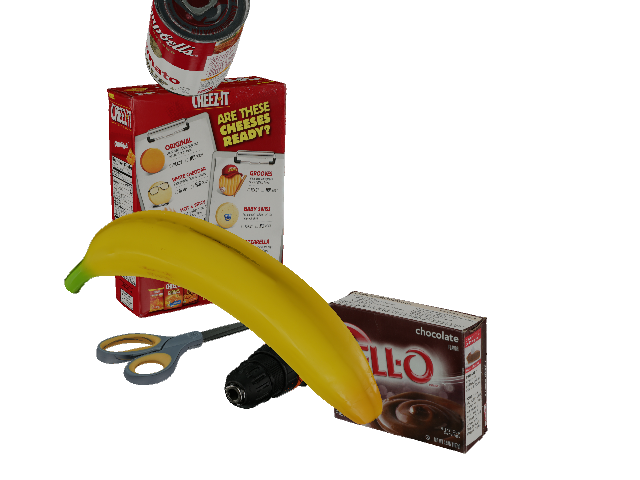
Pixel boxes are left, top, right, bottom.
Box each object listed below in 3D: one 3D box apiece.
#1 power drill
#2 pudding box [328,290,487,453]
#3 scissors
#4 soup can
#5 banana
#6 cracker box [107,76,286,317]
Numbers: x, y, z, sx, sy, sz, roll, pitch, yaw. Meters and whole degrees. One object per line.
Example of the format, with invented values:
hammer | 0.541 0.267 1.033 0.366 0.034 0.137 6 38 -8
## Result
power drill | 0.025 0.126 1.018 0.188 0.057 0.184 9 20 29
pudding box | 0.061 0.089 0.747 0.114 0.090 0.039 8 21 34
scissors | -0.140 0.119 1.160 0.201 0.016 0.096 -4 28 -23
soup can | -0.094 -0.157 0.791 0.068 0.068 0.102 0 -15 -13
banana | -0.049 0.029 0.567 0.198 0.070 0.037 23 36 20
cracker box | -0.119 -0.046 1.042 0.163 0.214 0.072 -10 20 -32
